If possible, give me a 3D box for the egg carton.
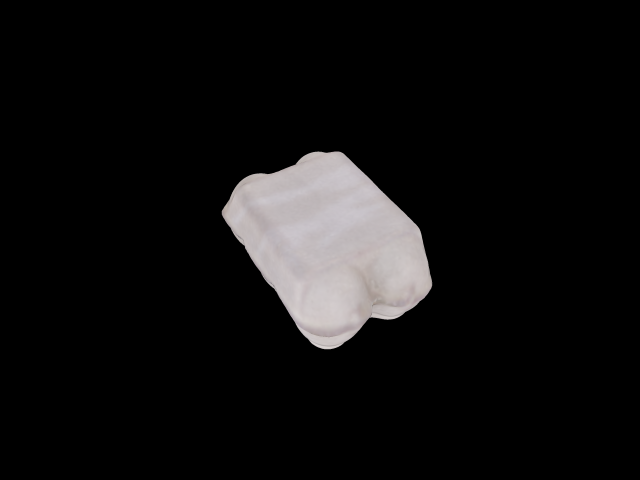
[{"bbox_3d":[0.004,0.001,0.400,0.107,0.069,0.150,-24,50,-22],"label":"egg carton"}]
